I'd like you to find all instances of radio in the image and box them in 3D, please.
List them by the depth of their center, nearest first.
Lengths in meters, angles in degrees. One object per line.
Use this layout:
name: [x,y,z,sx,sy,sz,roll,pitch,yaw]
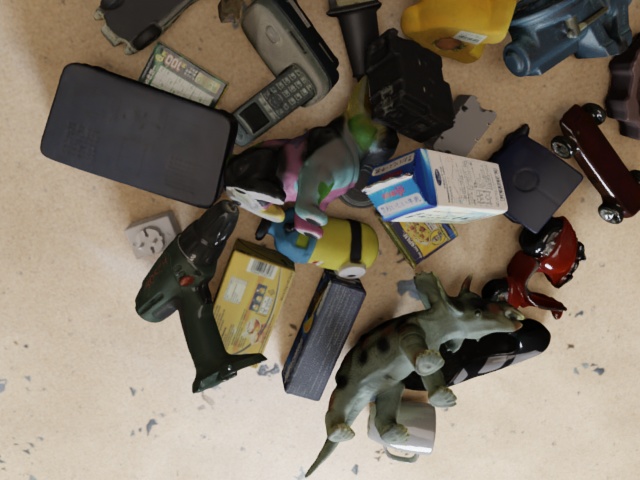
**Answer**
radio: [-0.231,-0.137,0.709,0.230,0.073,0.131,18,103,-7]

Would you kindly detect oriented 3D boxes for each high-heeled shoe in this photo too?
high-heeled shoe: [0.253,0.193,0.890,0.249,0.086,0.145,-29,150,26]

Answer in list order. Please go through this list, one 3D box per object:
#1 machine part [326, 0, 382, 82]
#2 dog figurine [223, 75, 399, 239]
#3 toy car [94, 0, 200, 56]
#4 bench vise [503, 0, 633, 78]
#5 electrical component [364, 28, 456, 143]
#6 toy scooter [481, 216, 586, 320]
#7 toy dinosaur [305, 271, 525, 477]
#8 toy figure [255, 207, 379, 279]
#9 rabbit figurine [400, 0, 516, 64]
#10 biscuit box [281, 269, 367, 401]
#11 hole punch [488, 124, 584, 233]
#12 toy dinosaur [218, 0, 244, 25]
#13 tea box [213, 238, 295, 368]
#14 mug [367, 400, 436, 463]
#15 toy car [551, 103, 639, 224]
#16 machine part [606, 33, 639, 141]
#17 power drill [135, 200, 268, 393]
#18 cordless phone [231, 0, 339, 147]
machine part: [0.054,-0.283,0.732,0.084,0.039,0.138,-18,105,-9]
dog figurine: [-0.005,-0.121,0.711,0.192,0.108,0.219,24,73,7]
toy car: [-0.197,-0.320,0.686,0.202,0.056,0.073,-38,112,7]
bench vise: [0.320,-0.337,0.702,0.224,0.129,0.240,-29,113,3]
electrical component: [0.124,-0.197,0.708,0.134,0.058,0.115,10,69,-42]
toy scooter: [0.352,0.057,0.840,0.135,0.075,0.183,29,104,-13]
toy dinosaur: [0.104,0.190,0.821,0.405,0.192,0.131,-39,114,23]
toy figure: [-0.001,-0.002,0.784,0.180,0.082,0.089,21,105,-9]
rabbit figurine: [0.170,-0.337,0.704,0.162,0.122,0.173,12,91,0]
biscuit box: [0.002,0.148,0.834,0.063,0.059,0.202,19,104,-14]
hole punch: [0.302,-0.083,0.789,0.116,0.092,0.142,35,103,-10]
toy dinosaur: [-0.095,-0.476,0.610,0.198,0.105,0.471,7,87,-13]
tea box: [-0.110,0.095,0.806,0.098,0.068,0.169,21,104,-11]
mug: [0.131,0.316,0.894,0.107,0.081,0.109,10,111,4]
toy car: [0.420,-0.114,0.808,0.202,0.053,0.089,45,83,-15]
machine part: [0.509,-0.225,0.785,0.179,0.056,0.179,-2,107,-6]
power drill: [-0.152,0.086,0.717,0.232,0.086,0.207,-36,79,31]
cordless phone: [-0.078,-0.222,0.721,0.184,0.089,0.146,-32,108,23]
